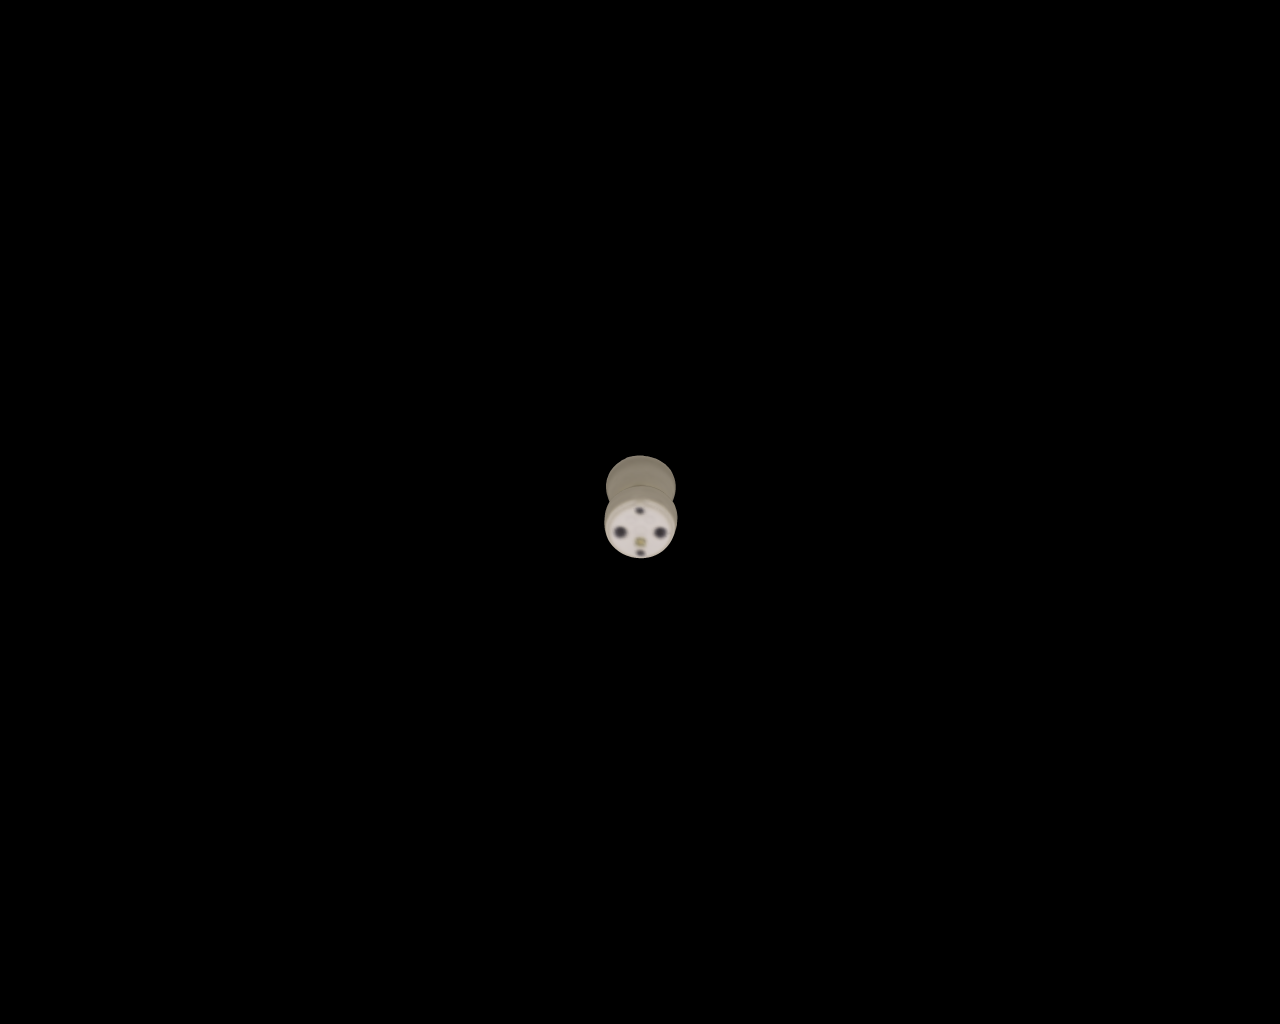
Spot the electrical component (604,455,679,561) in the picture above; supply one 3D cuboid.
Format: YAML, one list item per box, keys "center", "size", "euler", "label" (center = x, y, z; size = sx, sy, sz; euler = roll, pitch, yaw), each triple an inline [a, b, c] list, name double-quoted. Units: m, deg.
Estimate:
- center: [0.001, -0.003, 0.650]
  size: [0.045, 0.044, 0.055]
  euler: [0, 32, 0]
  label: "electrical component"
